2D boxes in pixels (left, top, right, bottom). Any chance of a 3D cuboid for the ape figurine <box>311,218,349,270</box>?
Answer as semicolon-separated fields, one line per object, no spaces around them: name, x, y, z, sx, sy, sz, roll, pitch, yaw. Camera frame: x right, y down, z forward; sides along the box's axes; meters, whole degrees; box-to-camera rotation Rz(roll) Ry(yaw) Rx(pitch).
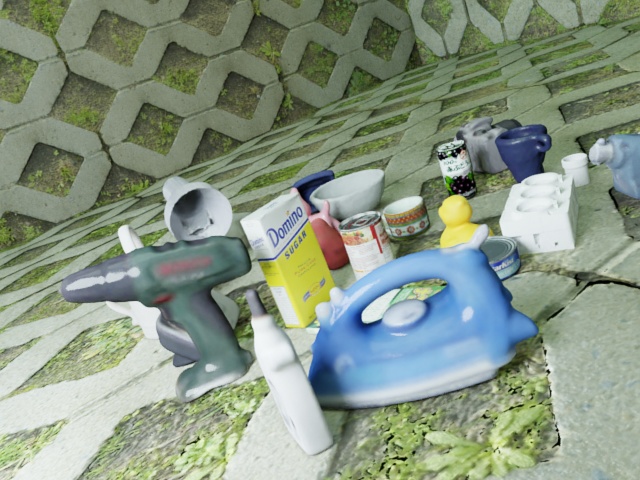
ape figurine;0.009;0.004;0.991;0.078;0.092;0.076;-30;21;-27

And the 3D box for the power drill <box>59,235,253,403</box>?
power drill;-0.183;0.097;0.743;0.230;0.209;0.075;-24;19;-12

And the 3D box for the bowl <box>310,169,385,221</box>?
bowl;0.067;-0.085;1.209;0.167;0.075;0.167;-18;19;7

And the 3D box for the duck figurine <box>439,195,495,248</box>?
duck figurine;0.215;-0.025;0.864;0.077;0.086;0.104;-25;19;-13

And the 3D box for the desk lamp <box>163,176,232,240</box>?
desk lamp;-0.237;-0.020;1.124;0.118;0.214;0.202;-27;20;-19

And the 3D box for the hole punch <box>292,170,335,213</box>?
hole punch;-0.011;-0.121;1.366;0.108;0.091;0.101;-21;18;-1

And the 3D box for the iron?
iron;0.084;0.083;0.608;0.258;0.142;0.118;-19;19;4

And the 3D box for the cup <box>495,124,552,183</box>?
cup;0.380;-0.151;1.033;0.092;0.095;0.117;-26;19;-16

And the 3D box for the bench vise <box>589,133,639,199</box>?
bench vise;0.482;-0.174;0.791;0.208;0.220;0.121;-25;19;-14

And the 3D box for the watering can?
watering can;-0.284;0.059;0.980;0.173;0.194;0.100;-30;21;-26

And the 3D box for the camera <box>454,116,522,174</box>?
camera;0.369;-0.214;1.214;0.137;0.101;0.143;-24;19;-11

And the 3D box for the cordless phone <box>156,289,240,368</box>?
cordless phone;-0.199;0.079;0.850;0.094;0.185;0.147;-17;19;10

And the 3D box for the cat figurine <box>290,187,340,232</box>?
cat figurine;-0.027;-0.047;1.131;0.127;0.118;0.067;-8;22;33

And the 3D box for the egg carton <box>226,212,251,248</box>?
egg carton;-0.205;-0.014;1.301;0.149;0.069;0.107;-2;26;43

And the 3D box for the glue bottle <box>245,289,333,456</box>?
glue bottle;-0.037;0.125;0.567;0.037;0.173;0.078;-26;19;-16
